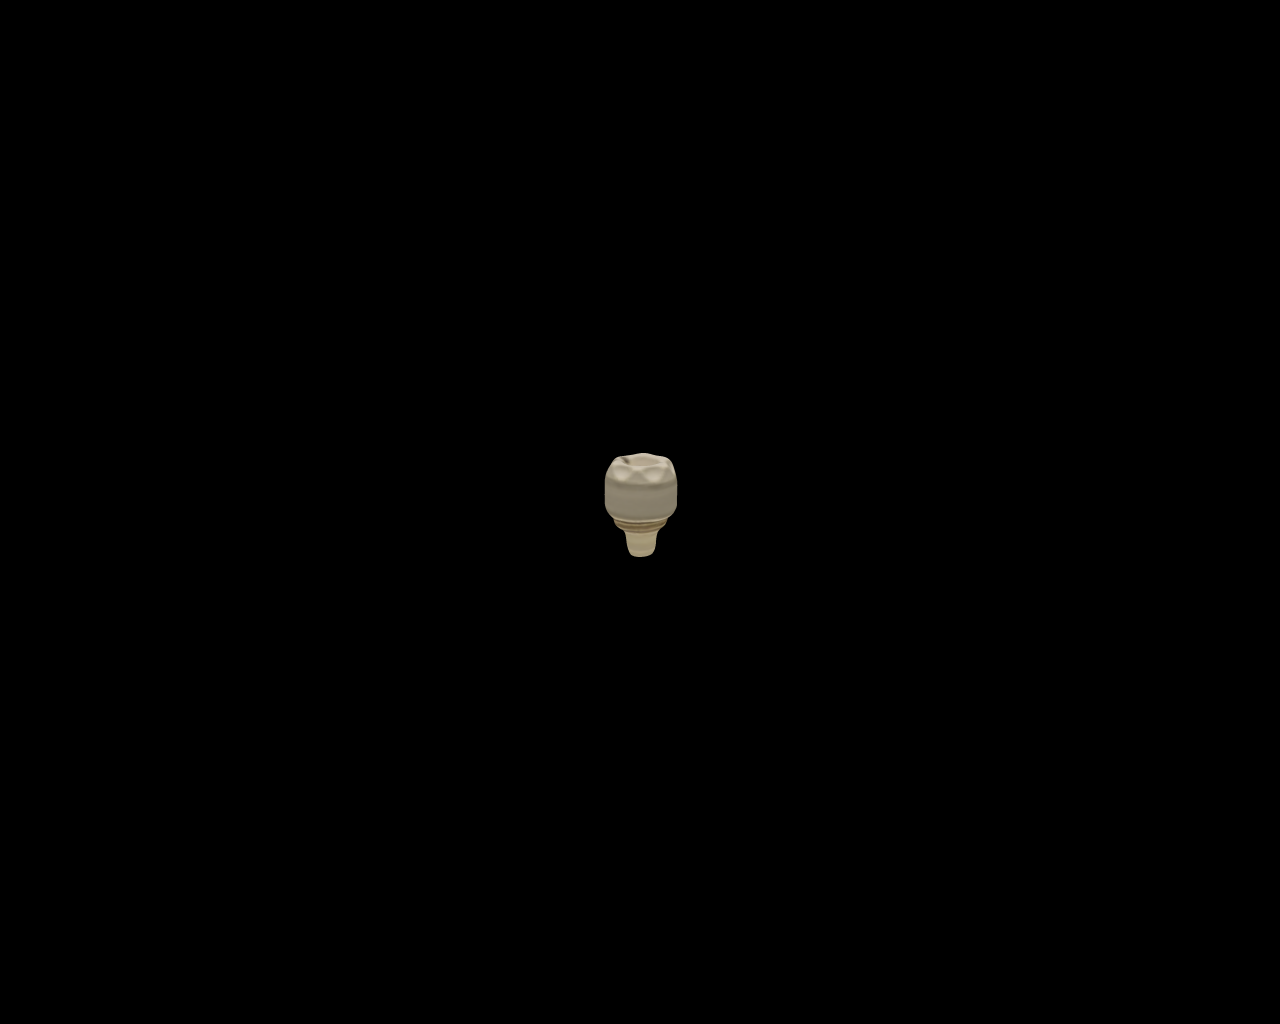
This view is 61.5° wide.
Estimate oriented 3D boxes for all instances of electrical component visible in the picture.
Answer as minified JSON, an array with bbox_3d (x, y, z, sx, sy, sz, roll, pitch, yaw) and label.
[{"bbox_3d":[0.001,-0.003,0.650,0.043,0.062,0.043,0,18,0],"label":"electrical component"}]
